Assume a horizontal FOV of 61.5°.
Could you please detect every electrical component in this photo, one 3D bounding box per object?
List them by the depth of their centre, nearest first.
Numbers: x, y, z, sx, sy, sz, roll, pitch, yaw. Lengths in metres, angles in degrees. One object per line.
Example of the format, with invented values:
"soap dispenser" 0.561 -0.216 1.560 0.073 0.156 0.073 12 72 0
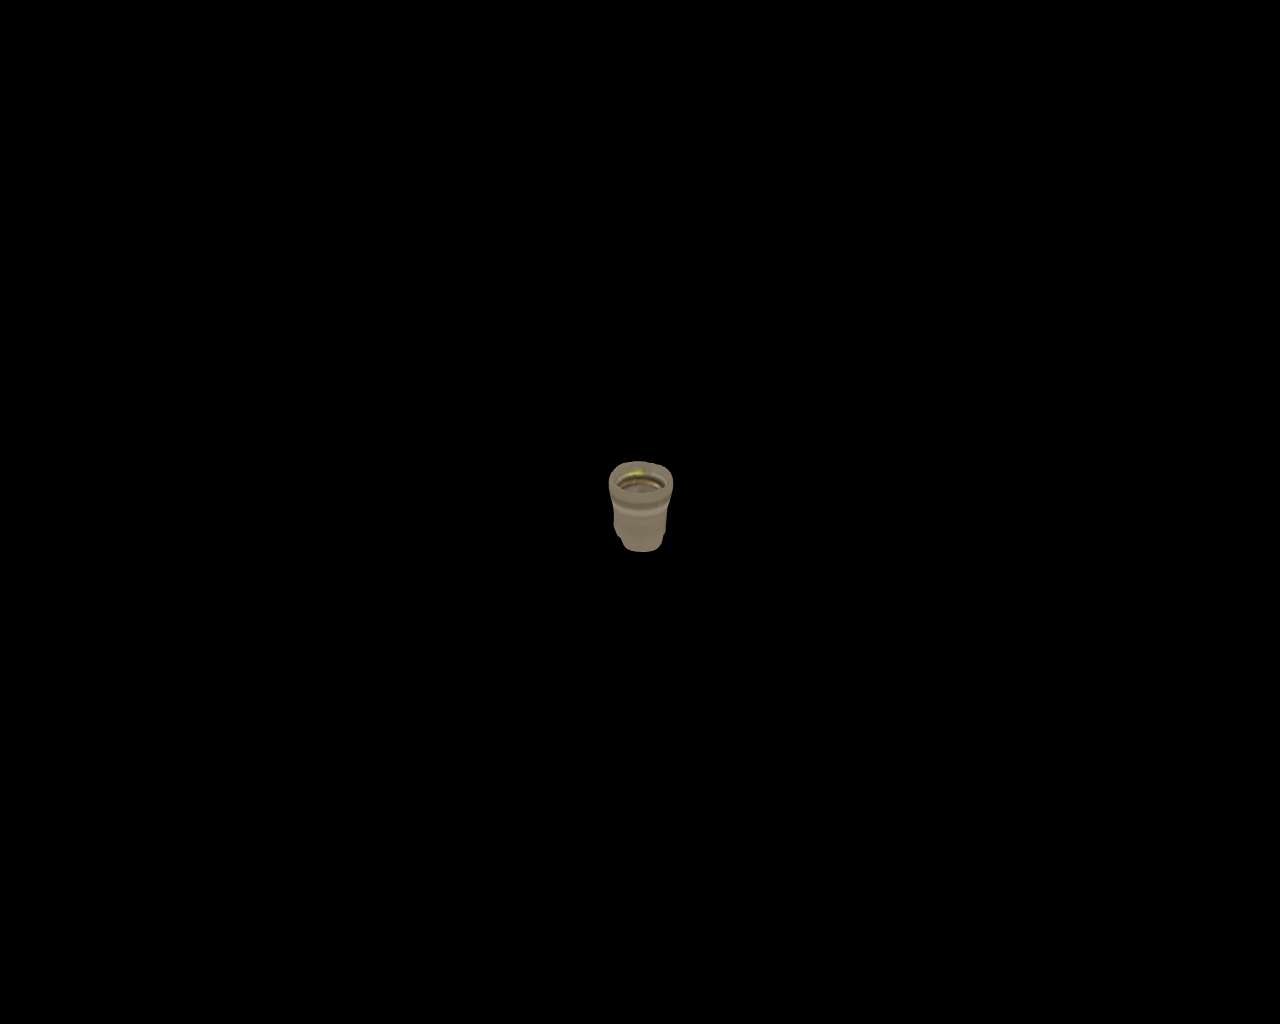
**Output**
"electrical component" 0.001 -0.003 0.650 0.040 0.046 0.040 0 32 0
